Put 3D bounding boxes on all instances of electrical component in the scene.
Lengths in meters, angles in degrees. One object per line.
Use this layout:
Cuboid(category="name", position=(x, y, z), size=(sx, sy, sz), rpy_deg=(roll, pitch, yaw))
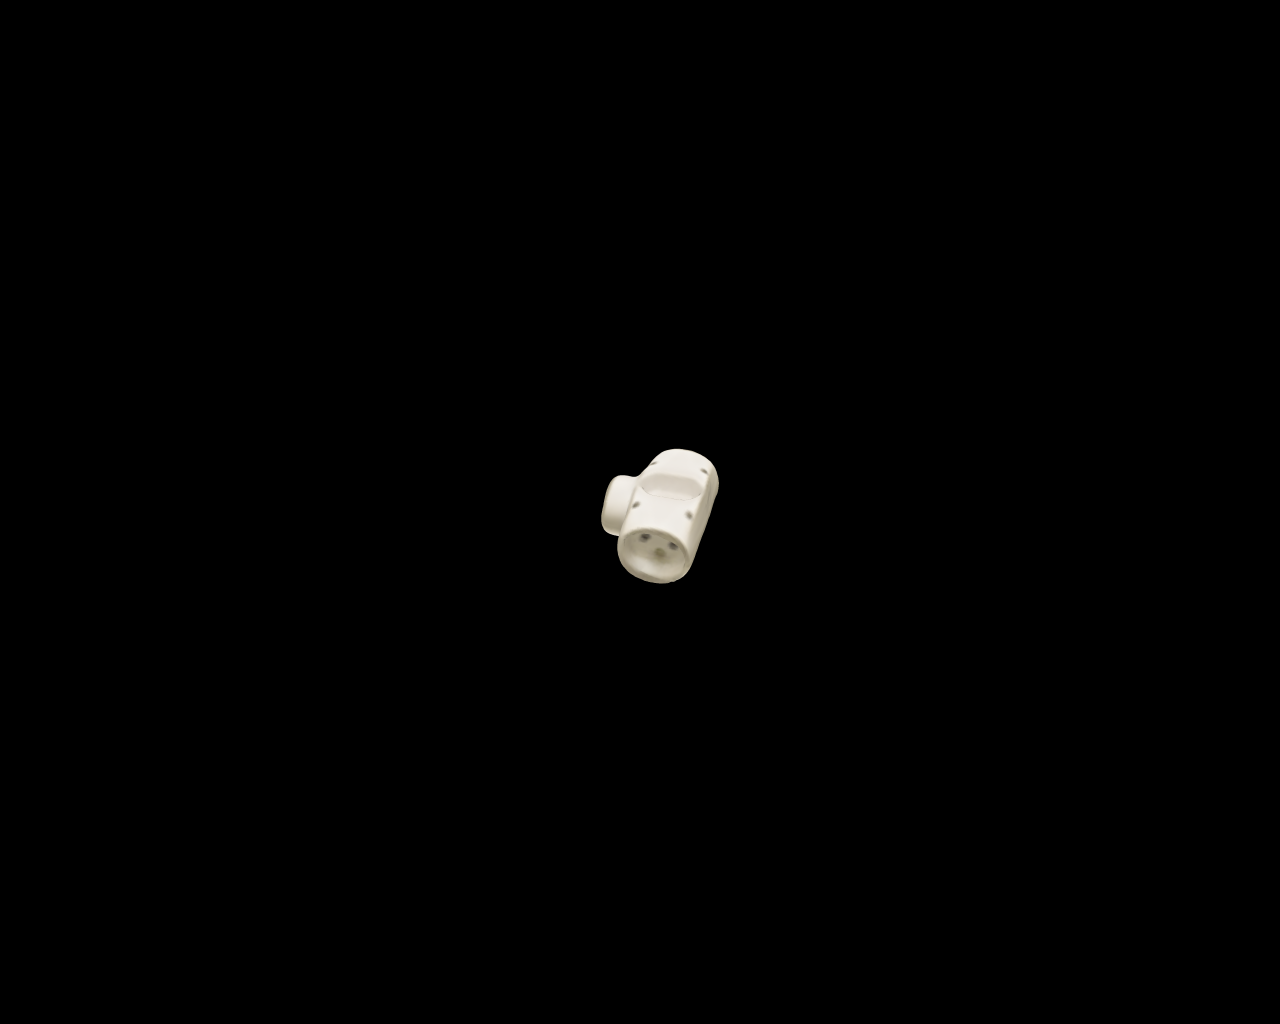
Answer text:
Cuboid(category="electrical component", position=(0.001, -0.003, 0.650), size=(0.079, 0.043, 0.077), rpy_deg=(11, 43, 12))
